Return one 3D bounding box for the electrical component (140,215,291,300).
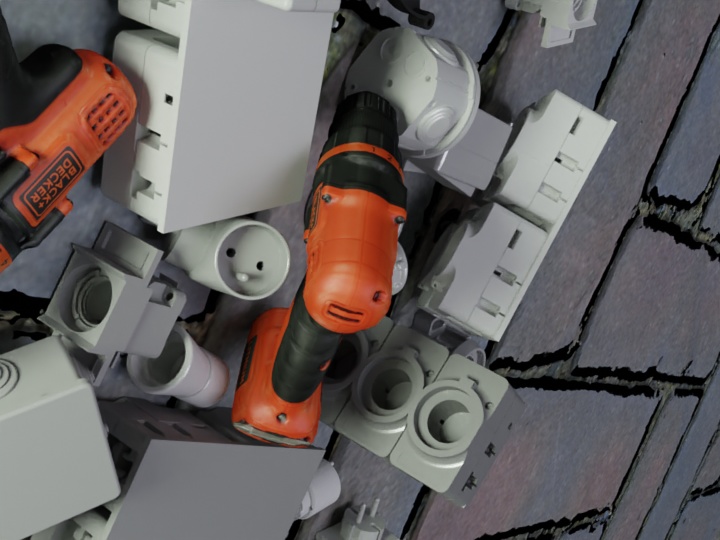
[{"bbox_3d":[-0.087,-0.015,0.613,0.079,0.077,0.044,25,84,-22],"label":"electrical component"}]

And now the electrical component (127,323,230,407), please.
[{"bbox_3d":[-0.108,0.062,0.663,0.044,0.044,0.065,-59,153,-7],"label":"electrical component"}]

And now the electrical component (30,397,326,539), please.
[{"bbox_3d":[-0.115,0.147,0.695,0.186,0.060,0.105,20,96,-58],"label":"electrical component"}]

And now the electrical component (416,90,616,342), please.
[{"bbox_3d":[0.114,-0.043,0.843,0.186,0.060,0.105,-61,-174,-4],"label":"electrical component"}]

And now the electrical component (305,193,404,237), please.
[{"bbox_3d":[-0.002,-0.037,0.739,0.055,0.047,0.055,-35,138,-38],"label":"electrical component"}]

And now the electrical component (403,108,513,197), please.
[{"bbox_3d":[0.062,-0.093,0.777,0.096,0.062,0.061,12,103,-58],"label":"electrical component"}]

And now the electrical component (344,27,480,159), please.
[{"bbox_3d":[0.034,-0.116,0.704,0.051,0.080,0.080,10,104,-52],"label":"electrical component"}]

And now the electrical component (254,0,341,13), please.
[{"bbox_3d":[-0.018,-0.166,0.501,0.076,0.047,0.083,-15,125,-51],"label":"electrical component"}]

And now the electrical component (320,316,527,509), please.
[{"bbox_3d":[0.030,0.093,0.782,0.089,0.150,0.061,-58,149,-9],"label":"electrical component"}]

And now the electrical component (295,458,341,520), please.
[{"bbox_3d":[-0.050,0.173,0.830,0.078,0.040,0.040,-20,129,-48],"label":"electrical component"}]

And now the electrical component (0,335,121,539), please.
[{"bbox_3d":[-0.179,0.090,0.549,0.100,0.048,0.099,-21,134,-21],"label":"electrical component"}]

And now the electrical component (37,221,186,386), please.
[{"bbox_3d":[-0.134,0.020,0.594,0.081,0.042,0.064,-64,152,2],"label":"electrical component"}]

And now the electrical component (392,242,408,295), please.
[{"bbox_3d":[0.000,0.000,0.774,0.062,0.048,0.048,-15,125,-42],"label":"electrical component"}]

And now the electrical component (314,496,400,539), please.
[{"bbox_3d":[-0.001,0.232,0.938,0.066,0.047,0.076,-10,123,-49],"label":"electrical component"}]

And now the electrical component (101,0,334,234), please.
[{"bbox_3d":[-0.072,-0.124,0.560,0.105,0.060,0.186,-18,127,-49],"label":"electrical component"}]

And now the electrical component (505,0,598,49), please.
[{"bbox_3d":[0.147,-0.213,0.812,0.042,0.064,0.081,-22,129,-47],"label":"electrical component"}]

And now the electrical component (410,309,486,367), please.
[{"bbox_3d":[0.070,0.078,0.919,0.058,0.057,0.078,-17,126,-50],"label":"electrical component"}]
